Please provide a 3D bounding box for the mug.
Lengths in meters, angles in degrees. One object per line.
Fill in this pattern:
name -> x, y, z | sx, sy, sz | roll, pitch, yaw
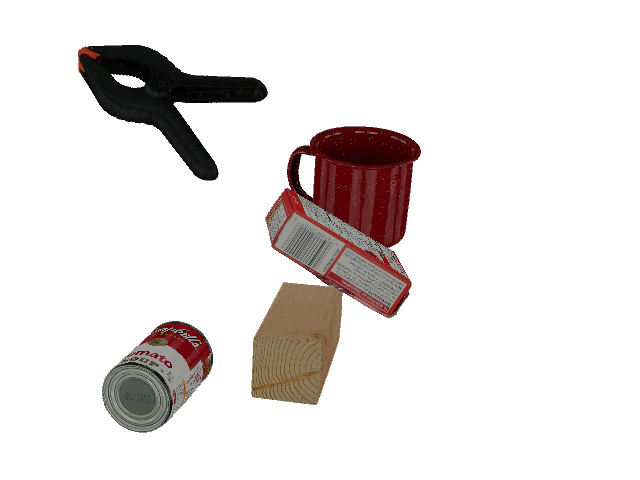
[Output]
mug -> 0.024, -0.046, 0.909 | 0.117, 0.081, 0.093 | 14, 28, 20

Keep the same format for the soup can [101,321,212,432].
soup can -> -0.148, 0.123, 0.972 | 0.068, 0.068, 0.102 | 0, 17, 16

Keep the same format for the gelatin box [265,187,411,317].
gelatin box -> 0.010, 0.007, 0.671 | 0.089, 0.030, 0.073 | 32, 9, -12

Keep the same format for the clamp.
clamp -> -0.135, -0.136, 0.969 | 0.171, 0.120, 0.039 | 34, -38, 5

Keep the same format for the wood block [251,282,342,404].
wood block -> -0.029, 0.136, 1.464 | 0.091, 0.090, 0.206 | 6, 18, 7
